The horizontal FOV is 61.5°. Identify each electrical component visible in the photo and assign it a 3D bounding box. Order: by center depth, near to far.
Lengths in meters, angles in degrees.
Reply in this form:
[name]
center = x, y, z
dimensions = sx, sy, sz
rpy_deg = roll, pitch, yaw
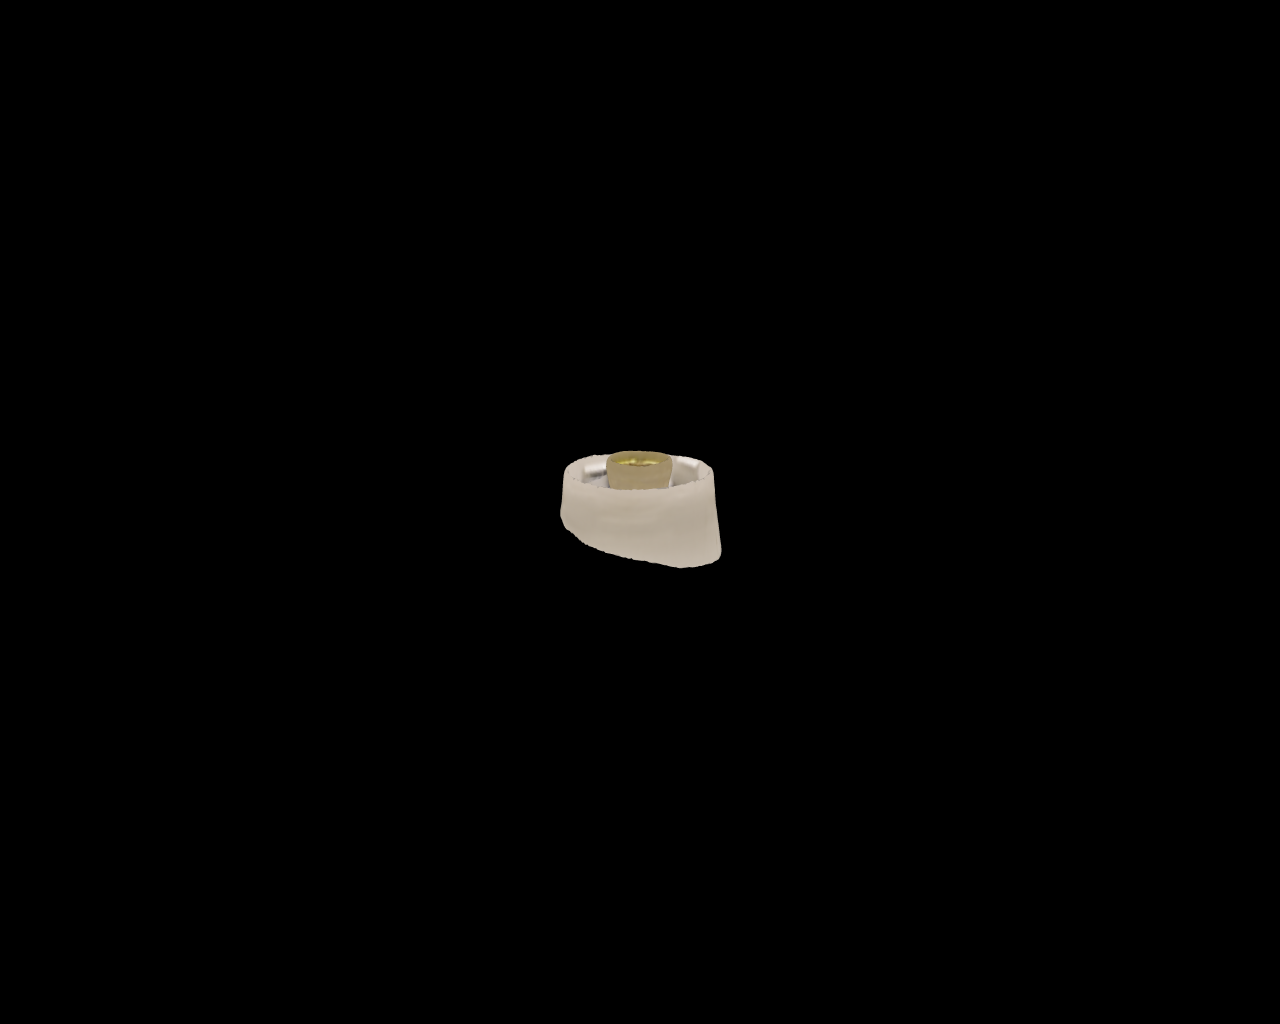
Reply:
[electrical component]
center = 0.001, -0.003, 0.650
dimensions = 0.099, 0.064, 0.099
rpy_deg = 0, 16, 0
